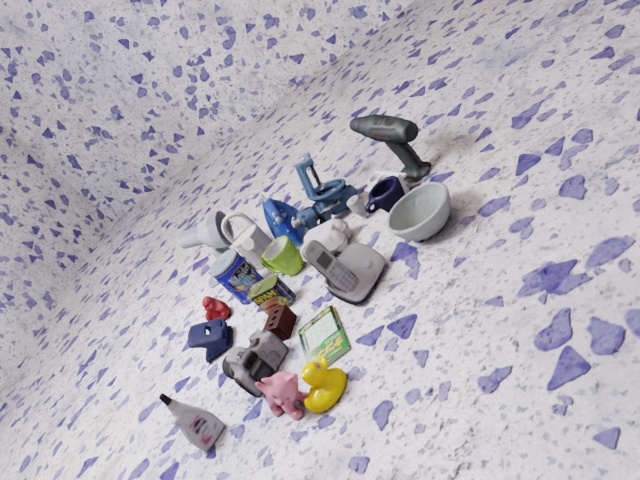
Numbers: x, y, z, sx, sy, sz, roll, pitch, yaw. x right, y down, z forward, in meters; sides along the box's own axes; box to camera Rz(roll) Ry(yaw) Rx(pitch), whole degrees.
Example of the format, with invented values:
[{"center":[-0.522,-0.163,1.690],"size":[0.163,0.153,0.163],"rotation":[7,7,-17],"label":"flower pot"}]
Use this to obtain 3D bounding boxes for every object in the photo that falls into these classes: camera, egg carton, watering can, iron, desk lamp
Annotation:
[{"center":[-0.172,0.283,1.364],"size":[0.136,0.101,0.143],"rotation":[-8,41,50],"label":"camera"},{"center":[0.014,0.006,1.572],"size":[0.150,0.069,0.107],"rotation":[-26,30,30],"label":"egg carton"},{"center":[-0.221,-0.007,1.779],"size":[0.101,0.194,0.172],"rotation":[-51,27,-17],"label":"watering can"},{"center":[-0.120,-0.062,1.784],"size":[0.118,0.142,0.257],"rotation":[-42,25,1],"label":"iron"},{"center":[-0.351,0.025,1.892],"size":[0.203,0.214,0.118],"rotation":[-31,28,23],"label":"desk lamp"}]

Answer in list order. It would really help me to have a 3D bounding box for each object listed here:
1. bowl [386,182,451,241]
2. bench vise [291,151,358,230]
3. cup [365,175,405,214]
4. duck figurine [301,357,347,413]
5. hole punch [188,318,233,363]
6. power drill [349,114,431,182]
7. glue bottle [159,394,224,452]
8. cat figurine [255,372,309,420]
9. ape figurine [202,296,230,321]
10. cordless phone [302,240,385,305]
[{"center":[0.242,-0.054,1.335],"size":[0.167,0.075,0.167],"rotation":[-33,27,19],"label":"bowl"},{"center":[-0.012,-0.131,1.648],"size":[0.121,0.220,0.208],"rotation":[0,48,54],"label":"bench vise"},{"center":[0.176,-0.094,1.467],"size":[0.118,0.095,0.091],"rotation":[-46,26,-9],"label":"cup"},{"center":[-0.005,0.284,1.142],"size":[0.077,0.086,0.105],"rotation":[0,48,55],"label":"duck figurine"},{"center":[-0.304,0.265,1.591],"size":[0.101,0.091,0.108],"rotation":[-38,26,9],"label":"hole punch"},{"center":[0.199,-0.256,1.557],"size":[0.076,0.209,0.228],"rotation":[-51,27,-18],"label":"power drill"},{"center":[-0.294,0.395,1.275],"size":[0.037,0.173,0.078],"rotation":[-7,42,50],"label":"glue bottle"},{"center":[-0.082,0.309,1.175],"size":[0.127,0.118,0.067],"rotation":[-12,39,47],"label":"cat figurine"},{"center":[-0.315,0.203,1.702],"size":[0.077,0.092,0.076],"rotation":[-16,36,43],"label":"ape figurine"},{"center":[0.052,0.046,1.319],"size":[0.093,0.185,0.148],"rotation":[-6,43,51],"label":"cordless phone"}]
